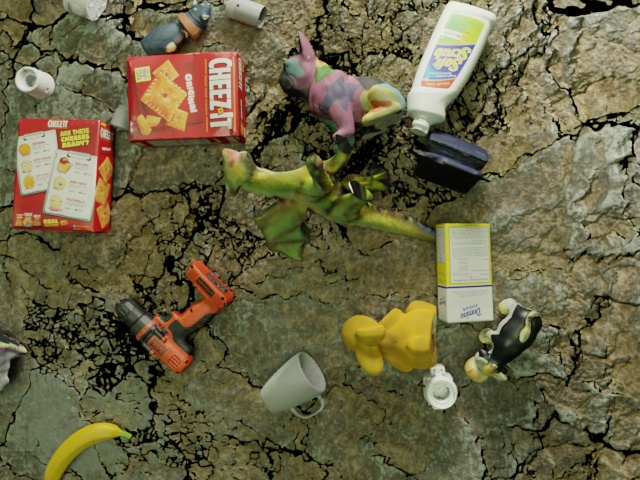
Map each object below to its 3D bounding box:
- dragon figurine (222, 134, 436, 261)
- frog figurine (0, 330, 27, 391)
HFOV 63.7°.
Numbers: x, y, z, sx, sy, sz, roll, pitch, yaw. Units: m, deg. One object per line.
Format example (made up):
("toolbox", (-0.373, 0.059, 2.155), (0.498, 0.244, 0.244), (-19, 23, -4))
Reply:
("dragon figurine", (0.003, -0.047, 0.928), (0.406, 0.125, 0.239), (37, 126, -23))
("frog figurine", (-0.663, 0.250, 0.978), (0.136, 0.122, 0.161), (34, 80, -14))
